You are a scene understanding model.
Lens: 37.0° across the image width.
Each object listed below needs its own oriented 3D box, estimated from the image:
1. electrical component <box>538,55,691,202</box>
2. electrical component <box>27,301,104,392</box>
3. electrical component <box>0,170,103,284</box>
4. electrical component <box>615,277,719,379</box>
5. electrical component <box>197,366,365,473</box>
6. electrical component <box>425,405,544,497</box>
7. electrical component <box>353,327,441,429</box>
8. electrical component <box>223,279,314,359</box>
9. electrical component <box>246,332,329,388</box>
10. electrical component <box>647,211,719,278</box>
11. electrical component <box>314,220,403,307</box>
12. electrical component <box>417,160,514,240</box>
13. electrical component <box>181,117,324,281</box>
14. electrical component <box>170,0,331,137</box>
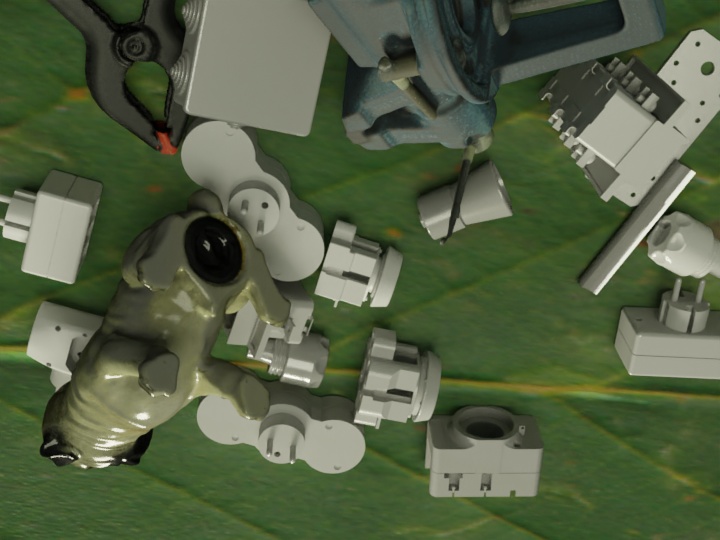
[{"bbox_3d":[0.167,-0.106,0.727,0.063,0.121,0.078,34,109,-16],"label":"electrical component"},{"bbox_3d":[-0.218,0.070,0.837,0.077,0.043,0.079,16,114,-10],"label":"electrical component"},{"bbox_3d":[-0.235,-0.037,0.783,0.077,0.047,0.065,16,114,-10],"label":"electrical component"},{"bbox_3d":[0.252,0.041,0.843,0.083,0.047,0.075,3,115,-4],"label":"electrical component"},{"bbox_3d":[-0.062,0.128,0.855,0.138,0.073,0.052,18,113,-11],"label":"electrical component"},{"bbox_3d":[0.101,0.149,0.886,0.089,0.050,0.055,0,116,-3],"label":"electrical component"},{"bbox_3d":[0.031,0.088,0.850,0.057,0.058,0.078,11,113,-5],"label":"electrical component"},{"bbox_3d":[-0.073,0.028,0.811,0.064,0.081,0.042,8,117,-32],"label":"electrical component"},{"bbox_3d":[-0.057,0.067,0.843,0.062,0.043,0.043,13,114,-7],"label":"electrical component"},{"bbox_3d":[0.254,-0.015,0.819,0.062,0.043,0.043,26,112,-16],"label":"electrical component"},{"bbox_3d":[0.000,0.000,0.813,0.055,0.048,0.066,17,114,-2],"label":"electrical component"},{"bbox_3d":[0.075,-0.049,0.796,0.065,0.044,0.044,-22,115,13],"label":"electrical component"},{"bbox_3d":[-0.076,-0.048,0.770,0.052,0.073,0.138,-31,113,12],"label":"electrical component"},{"bbox_3d":[-0.073,-0.143,0.720,0.100,0.048,0.099,8,102,-25],"label":"electrical component"}]
